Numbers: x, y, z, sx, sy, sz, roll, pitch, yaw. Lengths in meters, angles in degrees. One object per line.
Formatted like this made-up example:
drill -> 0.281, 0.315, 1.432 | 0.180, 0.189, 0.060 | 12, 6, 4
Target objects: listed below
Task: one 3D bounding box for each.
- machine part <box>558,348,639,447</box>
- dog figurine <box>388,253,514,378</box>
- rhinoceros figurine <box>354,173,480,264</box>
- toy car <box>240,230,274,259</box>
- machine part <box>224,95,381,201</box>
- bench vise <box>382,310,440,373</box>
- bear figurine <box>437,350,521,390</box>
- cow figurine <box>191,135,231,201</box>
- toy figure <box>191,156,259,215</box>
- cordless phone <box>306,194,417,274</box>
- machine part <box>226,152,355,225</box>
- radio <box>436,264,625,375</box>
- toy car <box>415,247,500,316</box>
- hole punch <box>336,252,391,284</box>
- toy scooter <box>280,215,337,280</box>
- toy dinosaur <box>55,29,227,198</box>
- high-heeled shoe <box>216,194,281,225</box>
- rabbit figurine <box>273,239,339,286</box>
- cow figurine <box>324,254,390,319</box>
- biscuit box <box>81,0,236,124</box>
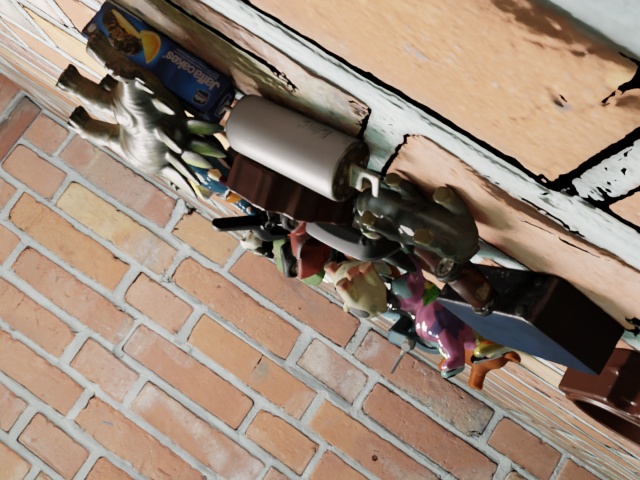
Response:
machine part -> 0.461, 0.238, 0.752 | 0.201, 0.087, 0.201 | 35, 172, 2
dog figurine -> 0.223, 0.116, 0.940 | 0.219, 0.192, 0.108 | 67, -172, 22
rhinoceros figurine -> 0.110, -0.027, 0.657 | 0.112, 0.073, 0.191 | 27, 176, -39
toy car -> -0.115, -0.007, 1.073 | 0.056, 0.073, 0.201 | 19, 175, 4
machine part -> -0.029, -0.113, 0.646 | 0.243, 0.079, 0.079 | 30, 171, 28
bench vise -> 0.188, 0.162, 1.083 | 0.224, 0.128, 0.240 | 23, -158, 21
bear figurine -> 0.352, 0.267, 1.188 | 0.120, 0.132, 0.196 | 27, 177, 1
cow figurine -> -0.210, -0.166, 0.986 | 0.068, 0.098, 0.167 | 34, 146, 59
toy figure -> -0.163, -0.096, 0.943 | 0.154, 0.058, 0.064 | 37, -157, -16
cordless phone -> 0.079, -0.003, 0.865 | 0.147, 0.088, 0.184 | 27, 177, 36
machine part -> -0.036, -0.075, 0.744 | 0.179, 0.056, 0.179 | 17, -165, -5
radio -> 0.271, 0.098, 0.734 | 0.131, 0.073, 0.230 | 37, 169, -16
toy car -> 0.170, 0.030, 0.720 | 0.089, 0.053, 0.202 | 36, -171, -19
hole punch -> 0.074, 0.066, 1.106 | 0.116, 0.092, 0.142 | 36, -161, -11
toy scooter -> -0.002, -0.003, 0.943 | 0.183, 0.135, 0.075 | 94, 164, -47
toy dinosaur -> -0.234, -0.141, 0.738 | 0.198, 0.105, 0.471 | 35, 170, -10
high-heeled shoe -> -0.146, -0.113, 1.205 | 0.145, 0.086, 0.249 | 3, -148, -36
rabbit figurine -> -0.038, 0.011, 1.114 | 0.121, 0.159, 0.170 | 38, 152, -12
cow figurine -> 0.069, 0.082, 0.937 | 0.127, 0.085, 0.195 | 57, 176, -15
biscuit box -> -0.211, -0.231, 0.715 | 0.203, 0.059, 0.063 | 33, 171, 3
